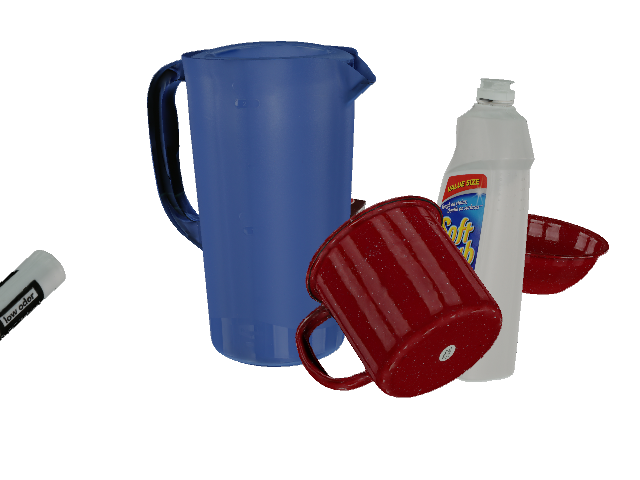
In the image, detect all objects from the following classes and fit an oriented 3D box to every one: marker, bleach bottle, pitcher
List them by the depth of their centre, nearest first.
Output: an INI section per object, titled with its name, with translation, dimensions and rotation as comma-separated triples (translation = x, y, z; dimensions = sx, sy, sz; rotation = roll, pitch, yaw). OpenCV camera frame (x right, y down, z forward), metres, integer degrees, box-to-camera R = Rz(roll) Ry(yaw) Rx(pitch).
[marker]
translation = -0.153, 0.047, 0.447
dimensions = 0.020, 0.020, 0.121
rotation = 0, 36, 38
[pitcher]
translation = -0.046, -0.032, 0.833
dimensions = 0.144, 0.243, 0.149
rotation = -7, 16, -22
[bleach bottle]
translation = 0.133, -0.012, 0.913
dimensions = 0.068, 0.251, 0.103
rotation = -4, 15, -29

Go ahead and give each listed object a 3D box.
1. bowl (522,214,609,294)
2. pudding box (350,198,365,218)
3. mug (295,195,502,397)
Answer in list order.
[bowl]
translation = 0.219, 0.016, 1.130
dimensions = 0.162, 0.055, 0.162
rotation = 6, 17, -2
[pudding box]
translation = -0.003, -0.024, 1.276
dimensions = 0.090, 0.039, 0.113
rotation = 9, 23, 14
[mug]
translation = 0.040, 0.042, 0.611
dimensions = 0.117, 0.081, 0.093
rotation = -32, -32, 0
